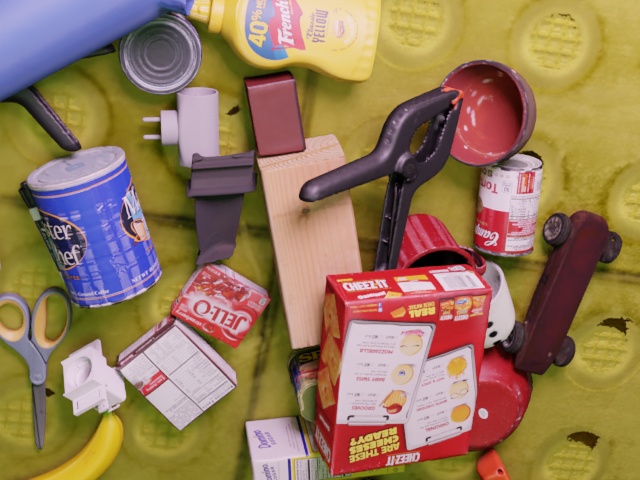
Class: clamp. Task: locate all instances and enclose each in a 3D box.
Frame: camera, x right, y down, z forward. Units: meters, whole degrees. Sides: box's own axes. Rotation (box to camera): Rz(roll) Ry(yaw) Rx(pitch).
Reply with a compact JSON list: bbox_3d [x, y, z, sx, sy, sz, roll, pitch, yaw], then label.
[{"bbox_3d":[-0.294,-0.177,1.076,0.171,0.039,0.120,28,93,-15],"label":"clamp"},{"bbox_3d":[0.084,-0.068,1.108,0.210,0.036,0.164,-48,132,-14],"label":"clamp"}]

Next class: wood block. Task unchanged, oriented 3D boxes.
[{"bbox_3d":[-0.007,0.002,1.159,0.090,0.090,0.206,-10,112,-4],"label":"wood block"}]

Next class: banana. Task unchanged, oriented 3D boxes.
[{"bbox_3d":[-0.295,0.264,1.243,0.198,0.037,0.069,-41,94,5],"label":"banana"}]

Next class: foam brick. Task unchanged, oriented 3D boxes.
[{"bbox_3d":[-0.048,-0.133,1.123,0.051,0.053,0.078,-11,110,-5],"label":"foam brick"}]

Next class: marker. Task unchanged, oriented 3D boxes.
[{"bbox_3d":[-0.293,-0.009,1.149,0.020,0.020,0.121,-21,112,-1],"label":"marker"}]

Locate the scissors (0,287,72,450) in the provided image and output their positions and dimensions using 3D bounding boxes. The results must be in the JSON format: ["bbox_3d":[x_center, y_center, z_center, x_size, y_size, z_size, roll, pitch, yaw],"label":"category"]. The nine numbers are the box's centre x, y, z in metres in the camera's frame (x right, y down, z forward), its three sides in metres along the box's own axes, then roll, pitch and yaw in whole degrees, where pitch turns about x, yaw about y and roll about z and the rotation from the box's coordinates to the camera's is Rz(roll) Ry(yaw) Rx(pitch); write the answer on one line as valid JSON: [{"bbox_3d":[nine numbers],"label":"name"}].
[{"bbox_3d":[-0.335,0.141,1.200,0.096,0.016,0.202,16,107,-12],"label":"scissors"}]

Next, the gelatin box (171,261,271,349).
[{"bbox_3d":[-0.111,0.071,1.200,0.089,0.030,0.073,32,102,-18],"label":"gelatin box"}]

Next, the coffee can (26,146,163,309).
[{"bbox_3d":[-0.233,-0.014,1.111,0.103,0.103,0.140,-16,112,-3],"label":"coffee can"}]

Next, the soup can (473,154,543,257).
[{"bbox_3d":[0.209,-0.040,1.189,0.068,0.068,0.102,0,110,-9],"label":"soup can"}]

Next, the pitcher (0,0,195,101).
[{"bbox_3d":[-0.252,-0.236,1.004,0.243,0.149,0.145,-31,122,-3],"label":"pitcher"}]

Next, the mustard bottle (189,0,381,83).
[{"bbox_3d":[-0.038,-0.220,1.087,0.191,0.058,0.096,7,93,-10],"label":"mustard bottle"}]

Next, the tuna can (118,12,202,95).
[{"bbox_3d":[-0.163,-0.193,1.092,0.086,0.034,0.086,-3,110,-8],"label":"tuna can"}]

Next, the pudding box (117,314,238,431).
[{"bbox_3d":[-0.162,0.150,1.219,0.090,0.039,0.113,-39,113,6],"label":"pudding box"}]

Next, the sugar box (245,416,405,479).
[{"bbox_3d":[0.004,0.242,1.249,0.176,0.093,0.048,-7,111,-5],"label":"sugar box"}]

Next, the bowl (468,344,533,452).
[{"bbox_3d":[0.186,0.196,1.280,0.162,0.055,0.162,-3,111,-8],"label":"bowl"}]

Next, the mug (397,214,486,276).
[{"bbox_3d":[0.127,0.023,1.186,0.117,0.081,0.093,-3,124,-15],"label":"mug"}]

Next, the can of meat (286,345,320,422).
[{"bbox_3d":[0.017,0.161,1.225,0.102,0.084,0.057,-13,112,-4],"label":"can of meat"}]

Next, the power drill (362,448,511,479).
[{"bbox_3d":[0.152,0.335,1.327,0.188,0.057,0.184,-28,116,5],"label":"power drill"}]

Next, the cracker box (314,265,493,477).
[{"bbox_3d":[0.084,0.136,1.136,0.164,0.072,0.214,-5,118,-17],"label":"cracker box"}]
